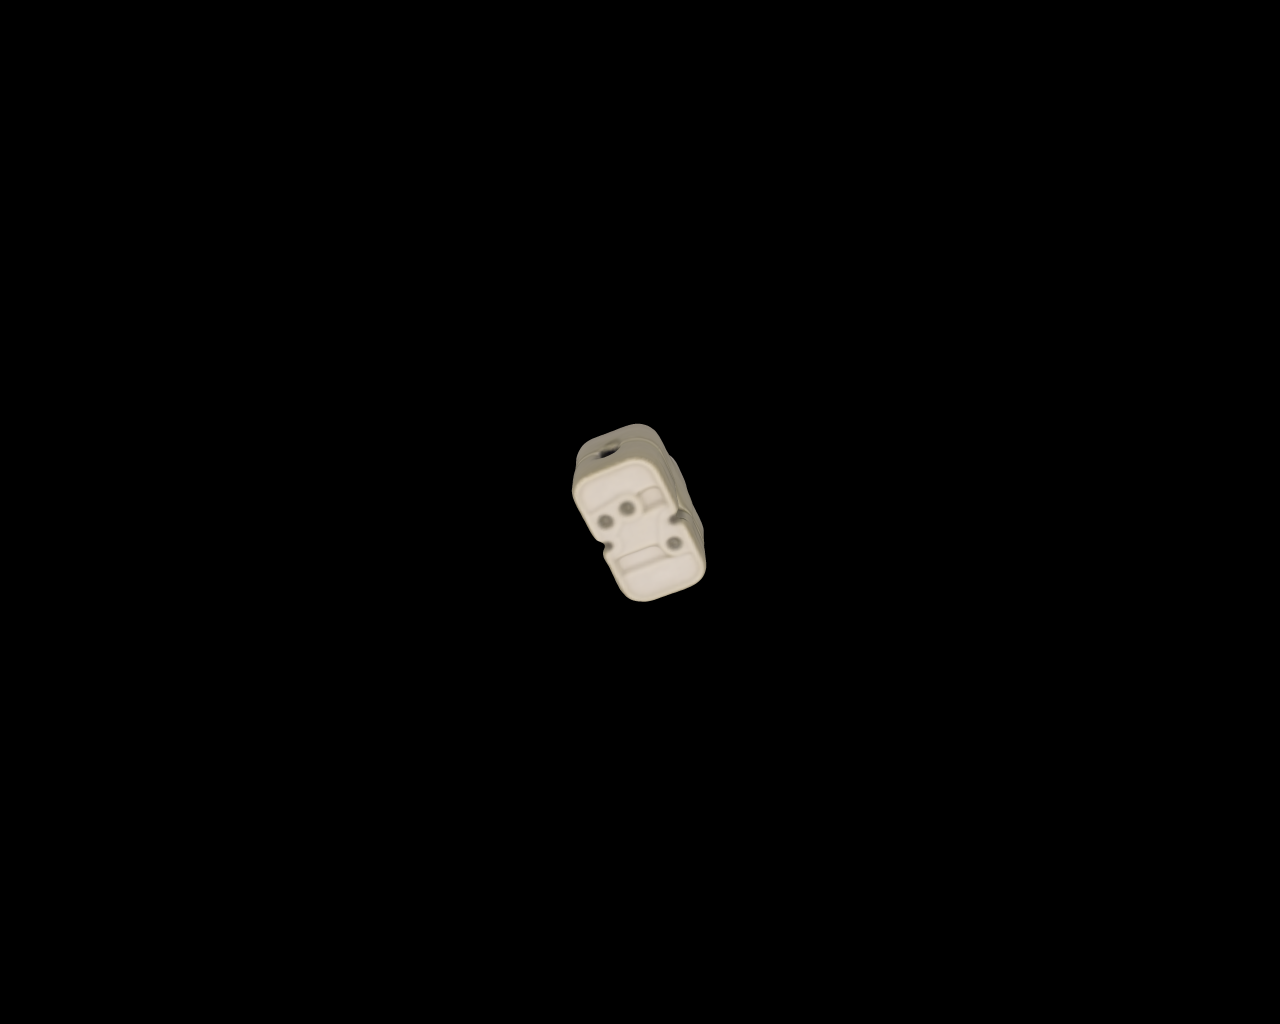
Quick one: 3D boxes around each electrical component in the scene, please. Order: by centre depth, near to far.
[{"bbox_3d":[0.001,-0.003,0.650,0.054,0.095,0.059,-21,28,12],"label":"electrical component"}]
